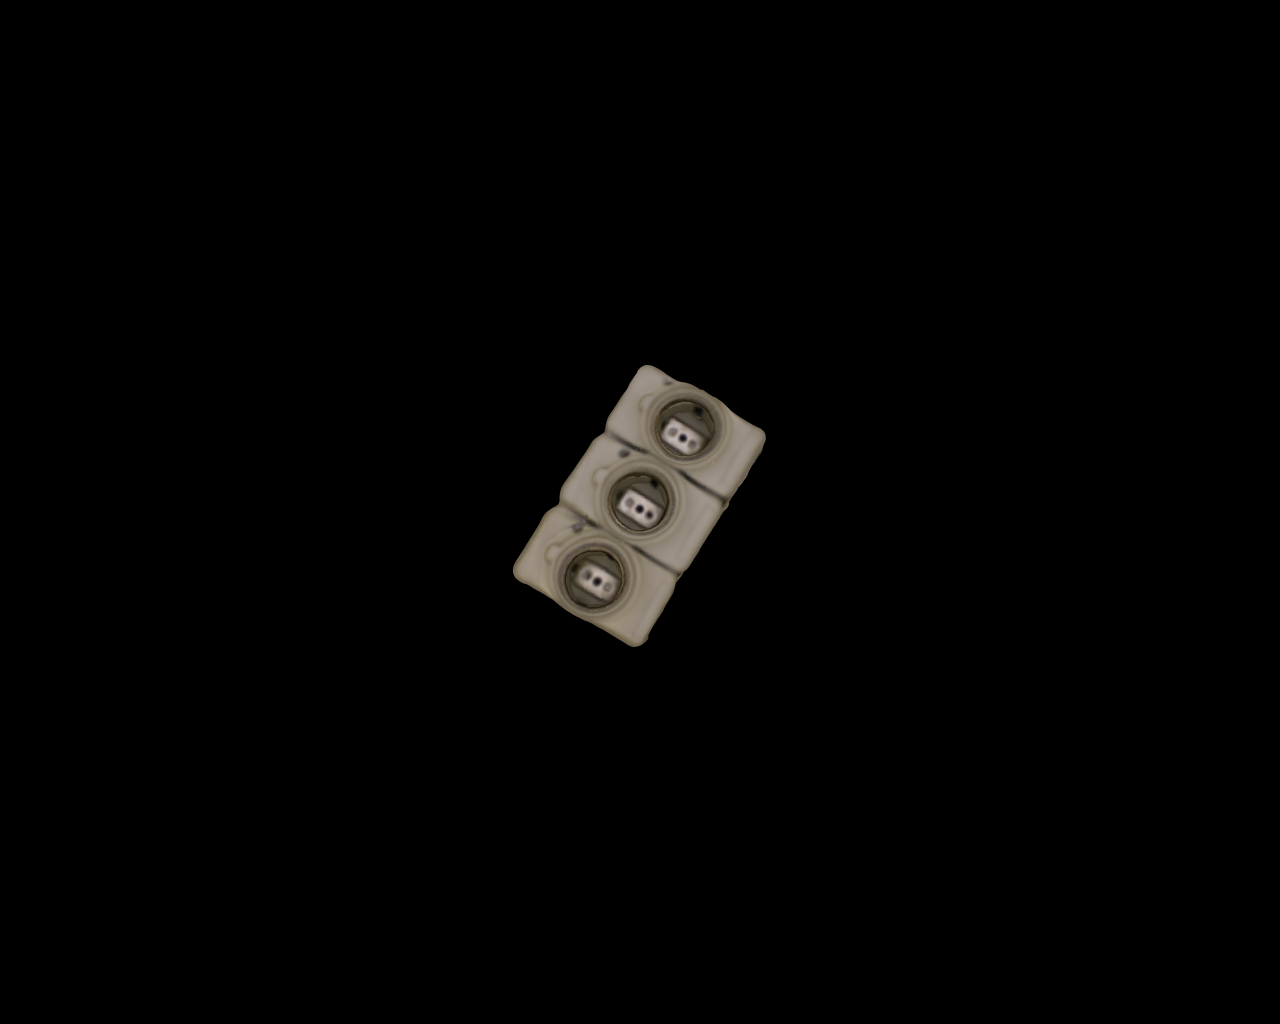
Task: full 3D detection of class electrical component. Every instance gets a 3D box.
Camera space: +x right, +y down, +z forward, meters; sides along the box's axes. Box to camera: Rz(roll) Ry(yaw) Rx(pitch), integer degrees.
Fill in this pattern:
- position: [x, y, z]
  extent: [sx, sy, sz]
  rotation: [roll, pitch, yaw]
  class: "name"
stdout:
- position: [0.001, -0.003, 0.650]
  extent: [0.089, 0.150, 0.061]
  rotation: [31, -7, 5]
  class: "electrical component"
